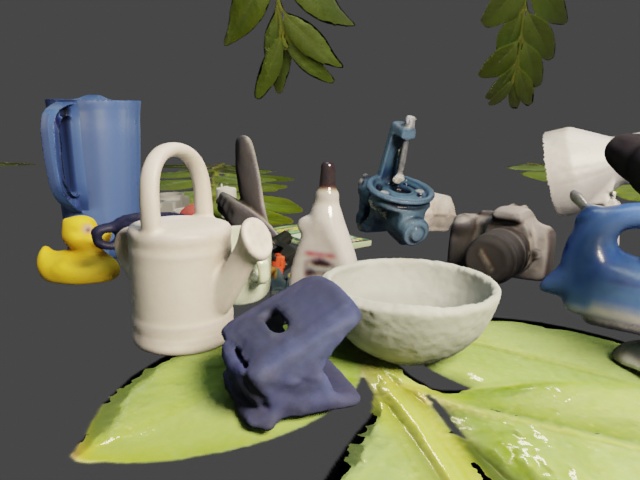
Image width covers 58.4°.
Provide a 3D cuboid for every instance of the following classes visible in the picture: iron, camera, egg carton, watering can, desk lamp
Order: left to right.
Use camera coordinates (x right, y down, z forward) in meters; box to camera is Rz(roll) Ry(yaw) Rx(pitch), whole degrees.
[{"bbox_3d":[-0.128,0.004,0.555,0.172,0.194,0.101,2,13,4],"label":"watering can"},{"bbox_3d":[0.195,-0.059,1.137,0.107,0.069,0.150,-5,14,-26],"label":"egg carton"},{"bbox_3d":[0.237,0.004,0.788,0.142,0.101,0.137,10,16,34],"label":"camera"},{"bbox_3d":[0.399,-0.047,0.772,0.202,0.213,0.118,8,15,28],"label":"desk lamp"},{"bbox_3d":[0.380,0.027,0.608,0.257,0.141,0.119,9,15,32],"label":"iron"}]

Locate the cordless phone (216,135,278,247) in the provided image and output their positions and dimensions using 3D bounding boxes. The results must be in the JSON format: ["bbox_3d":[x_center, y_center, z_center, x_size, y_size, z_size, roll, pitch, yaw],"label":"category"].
[{"bbox_3d":[-0.125,-0.084,0.962,0.094,0.185,0.147,-5,14,-23],"label":"cordless phone"}]

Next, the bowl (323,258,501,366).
[{"bbox_3d":[0.082,0.072,0.540,0.167,0.075,0.167,1,13,0],"label":"bowl"}]

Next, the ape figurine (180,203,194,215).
[{"bbox_3d":[-0.184,-0.008,0.836,0.076,0.092,0.077,0,13,-4],"label":"ape figurine"}]

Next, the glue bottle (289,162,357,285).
[{"bbox_3d":[0.006,0.002,0.618,0.078,0.173,0.037,4,13,15],"label":"glue bottle"}]

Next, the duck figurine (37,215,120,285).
[{"bbox_3d":[-0.322,0.010,0.760,0.104,0.086,0.077,1,13,0],"label":"duck figurine"}]

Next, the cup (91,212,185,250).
[{"bbox_3d":[-0.218,0.019,0.708,0.118,0.095,0.091,-7,15,-32],"label":"cup"}]

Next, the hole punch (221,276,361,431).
[{"bbox_3d":[-0.026,0.082,0.451,0.101,0.091,0.108,-5,14,-22],"label":"hole punch"}]

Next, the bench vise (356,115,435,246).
[{"bbox_3d":[0.117,-0.112,1.026,0.122,0.220,0.206,-10,17,-40],"label":"bench vise"}]

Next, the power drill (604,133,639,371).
[{"bbox_3d":[0.317,0.018,0.490,0.076,0.208,0.229,-2,13,-13],"label":"power drill"}]
